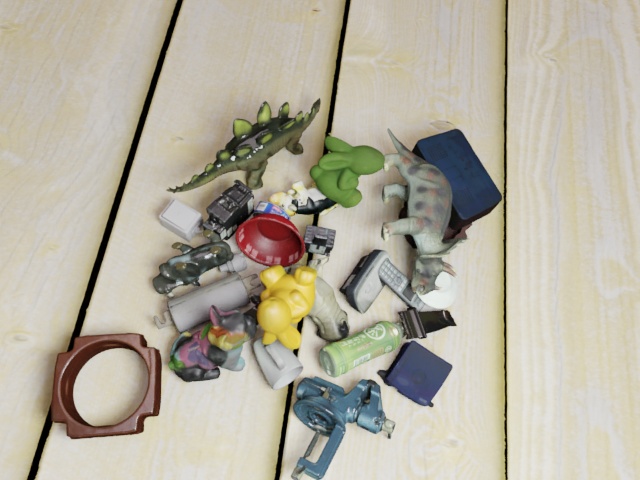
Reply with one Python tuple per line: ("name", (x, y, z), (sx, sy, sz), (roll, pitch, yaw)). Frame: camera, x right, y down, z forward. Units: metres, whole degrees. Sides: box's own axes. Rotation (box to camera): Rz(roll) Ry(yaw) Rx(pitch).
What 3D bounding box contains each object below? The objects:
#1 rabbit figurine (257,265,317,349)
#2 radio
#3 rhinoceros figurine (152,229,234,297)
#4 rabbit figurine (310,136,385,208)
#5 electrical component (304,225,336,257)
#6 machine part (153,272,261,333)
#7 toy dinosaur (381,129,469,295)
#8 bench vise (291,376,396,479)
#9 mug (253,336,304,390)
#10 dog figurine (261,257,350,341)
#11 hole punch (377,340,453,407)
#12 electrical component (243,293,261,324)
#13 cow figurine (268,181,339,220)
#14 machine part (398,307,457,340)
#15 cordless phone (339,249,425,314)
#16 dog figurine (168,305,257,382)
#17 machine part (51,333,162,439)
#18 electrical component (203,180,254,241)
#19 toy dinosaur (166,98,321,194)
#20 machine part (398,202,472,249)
("rabbit figurine", (-0.084, 0.139, 1.087), (0.122, 0.173, 0.162), (10, 104, 10))
("radio", (0.330, -0.152, 1.308), (0.131, 0.073, 0.229), (-23, 74, -15))
("rhinoceros figurine", (-0.289, 0.055, 1.203), (0.190, 0.112, 0.073), (-29, 60, -4))
("rabbit figurine", (0.067, -0.176, 1.244), (0.159, 0.170, 0.121), (30, 54, -28))
("electrical component", (-0.003, -0.004, 1.251), (0.075, 0.119, 0.048), (9, 68, 0))
("machine part", (-0.245, 0.138, 1.191), (0.243, 0.079, 0.079), (-23, 72, -15))
("toy dinosaur", (0.235, -0.086, 1.220), (0.192, 0.131, 0.405), (3, 72, 3))
("bench vise", (0.028, 0.384, 1.084), (0.224, 0.128, 0.240), (26, 50, 13))
("mug", (-0.100, 0.251, 1.149), (0.081, 0.109, 0.107), (-37, 63, -9))
("dog figurine", (-0.032, 0.146, 1.207), (0.172, 0.121, 0.190), (-15, 87, 25))
("hole punch", (0.214, 0.289, 1.172), (0.142, 0.092, 0.116), (33, 72, 4))
("electrical component", (-0.147, 0.161, 1.183), (0.078, 0.102, 0.045), (-31, 70, -27))
("cow figurine", (-0.040, -0.091, 1.303), (0.167, 0.068, 0.098), (-22, 79, -24))
("machine part", (0.244, 0.185, 1.220), (0.139, 0.039, 0.084), (-1, 55, -27))
("cordless phone", (0.151, 0.126, 1.241), (0.184, 0.089, 0.146), (41, 66, -9))
("dog figurine", (-0.223, 0.207, 1.089), (0.192, 0.219, 0.108), (-13, 67, -11))
("machine part", (-0.432, 0.298, 1.102), (0.201, 0.087, 0.201), (-3, 67, -7))
("electrical component", (-0.215, -0.061, 1.254), (0.058, 0.114, 0.134), (37, 67, 11))
("toy dinosaur", (-0.161, -0.219, 1.280), (0.105, 0.198, 0.471), (43, 68, 15))
("machine part", (0.283, -0.048, 1.332), (0.179, 0.056, 0.179), (2, 69, -5))
